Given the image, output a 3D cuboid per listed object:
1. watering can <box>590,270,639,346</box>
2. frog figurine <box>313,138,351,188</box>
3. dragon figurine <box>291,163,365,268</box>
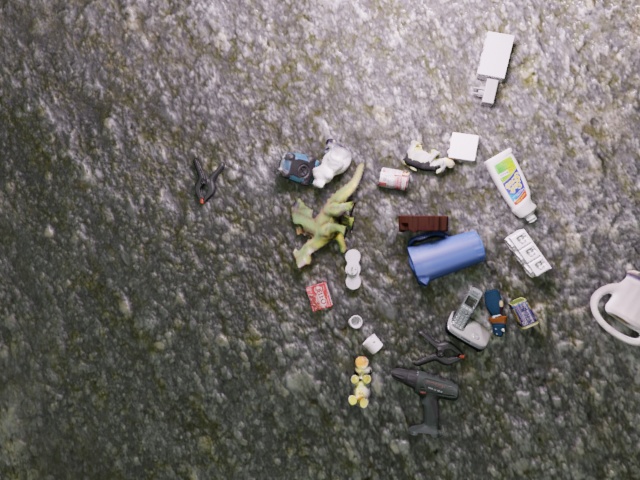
[{"bbox_3d":[1.036,0.240,1.620,0.349,0.104,0.224,33,92,10],"label":"watering can"},{"bbox_3d":[0.041,-0.251,1.792,0.122,0.136,0.162,20,71,-18],"label":"frog figurine"},{"bbox_3d":[0.006,-0.092,1.818,0.243,0.121,0.414,11,80,18],"label":"dragon figurine"}]
